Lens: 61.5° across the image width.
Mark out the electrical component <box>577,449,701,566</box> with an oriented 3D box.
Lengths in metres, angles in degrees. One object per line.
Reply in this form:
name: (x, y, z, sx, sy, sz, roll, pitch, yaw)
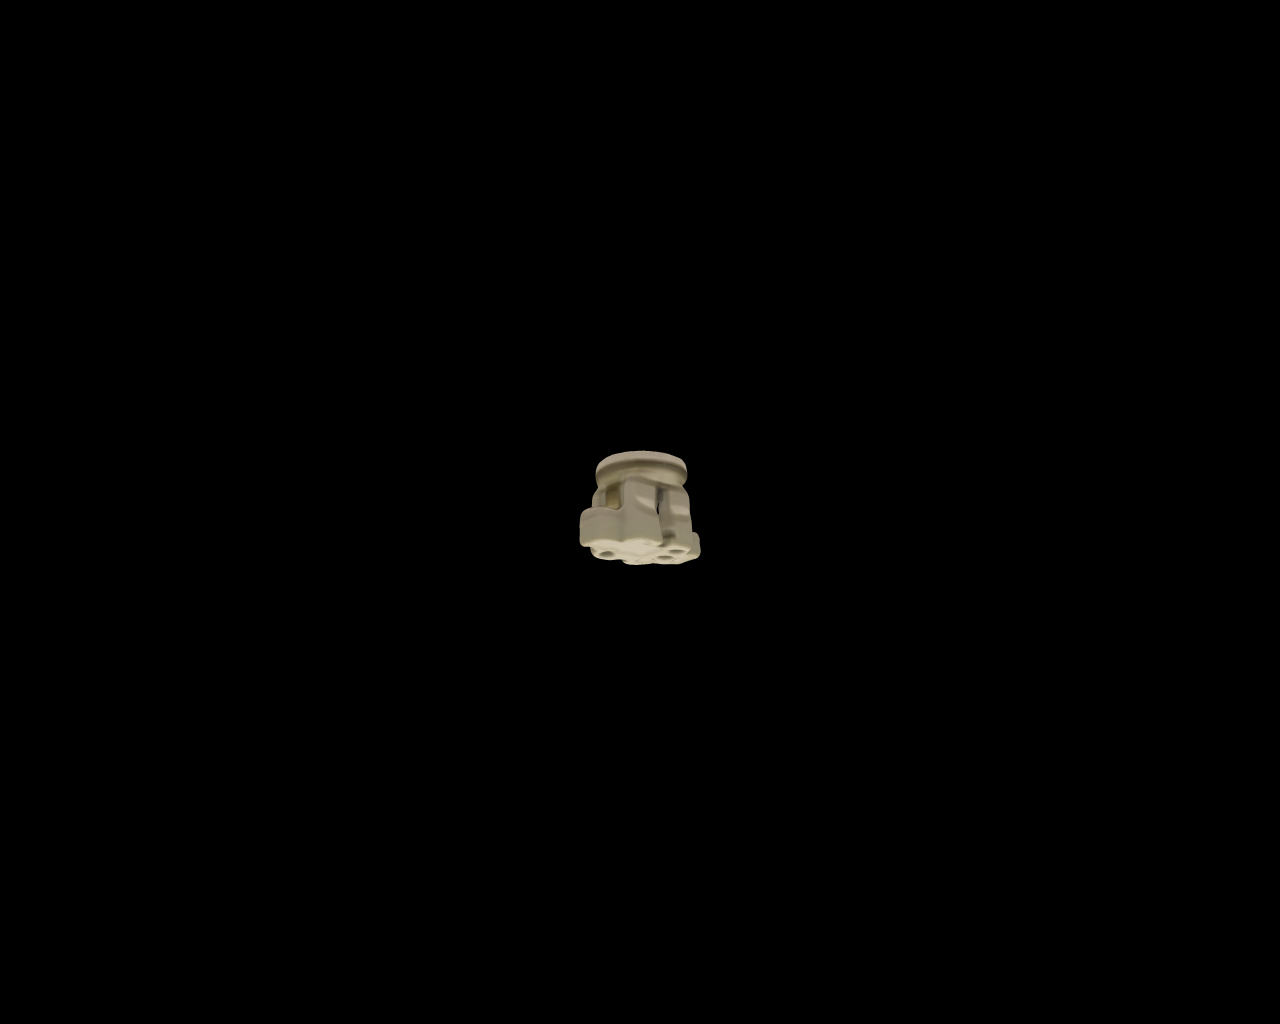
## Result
electrical component: (0.001, -0.003, 0.650, 0.078, 0.057, 0.058, 13, -22, -36)
